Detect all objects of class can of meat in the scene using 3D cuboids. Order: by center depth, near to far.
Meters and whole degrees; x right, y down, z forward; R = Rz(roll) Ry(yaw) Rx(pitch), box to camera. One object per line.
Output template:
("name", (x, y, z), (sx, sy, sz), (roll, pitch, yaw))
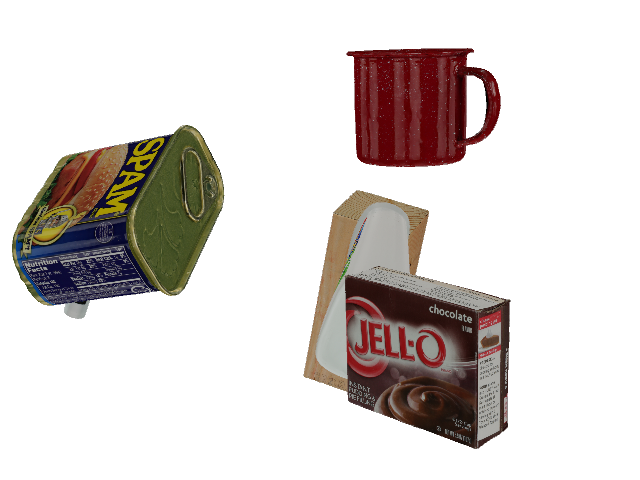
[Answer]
("can of meat", (-0.112, -0.013, 0.592), (0.084, 0.057, 0.102), (-8, 38, 24))

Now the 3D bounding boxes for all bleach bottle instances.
("bleach bottle", (0.049, 0.032, 1.011), (0.068, 0.103, 0.250), (19, 21, -1))

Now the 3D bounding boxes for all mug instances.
("mug", (0.077, -0.098, 0.779), (0.117, 0.081, 0.093), (5, 13, 31))

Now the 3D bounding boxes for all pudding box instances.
("pudding box", (0.066, 0.071, 0.682), (0.114, 0.090, 0.039), (12, 21, 42))

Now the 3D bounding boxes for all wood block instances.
("wood block", (0.051, 0.061, 1.209), (0.090, 0.206, 0.090), (17, 24, 15))

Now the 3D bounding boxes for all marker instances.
("marker", (-0.192, 0.012, 0.909), (0.020, 0.121, 0.020), (20, 21, -8))
